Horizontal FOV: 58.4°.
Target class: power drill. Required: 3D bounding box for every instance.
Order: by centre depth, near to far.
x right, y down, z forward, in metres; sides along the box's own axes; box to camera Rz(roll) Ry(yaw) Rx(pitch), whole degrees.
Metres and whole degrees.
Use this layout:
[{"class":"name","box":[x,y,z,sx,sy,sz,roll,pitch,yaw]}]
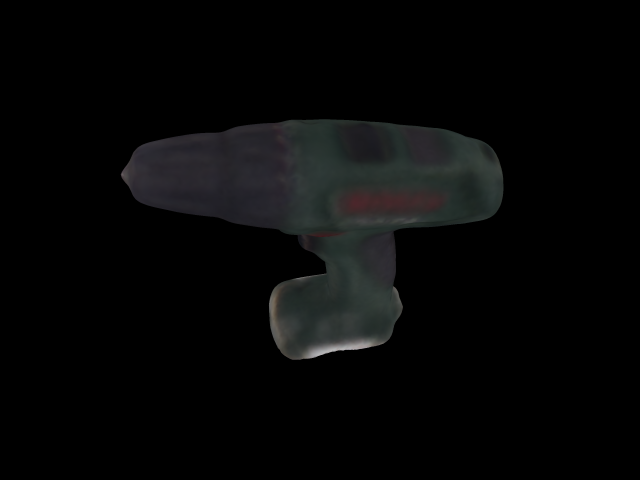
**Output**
[{"class":"power drill","box":[0.004,0.001,0.400,0.230,0.208,0.075,-10,53,-7]}]
